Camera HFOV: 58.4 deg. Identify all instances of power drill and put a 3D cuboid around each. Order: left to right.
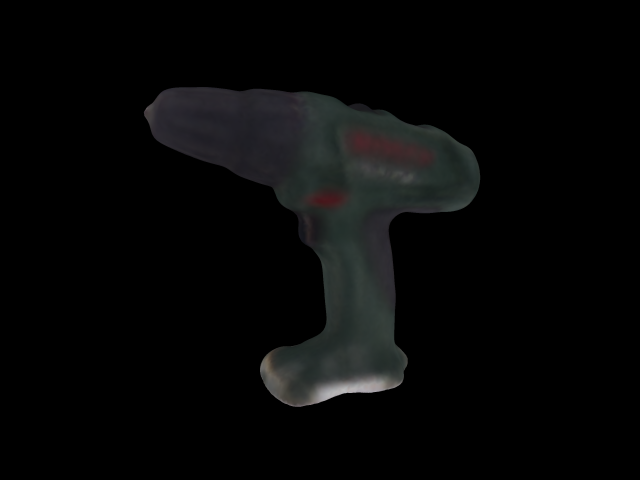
[{"bbox_3d":[0.004,0.001,0.400,0.230,0.208,0.075,-6,15,-22],"label":"power drill"}]
